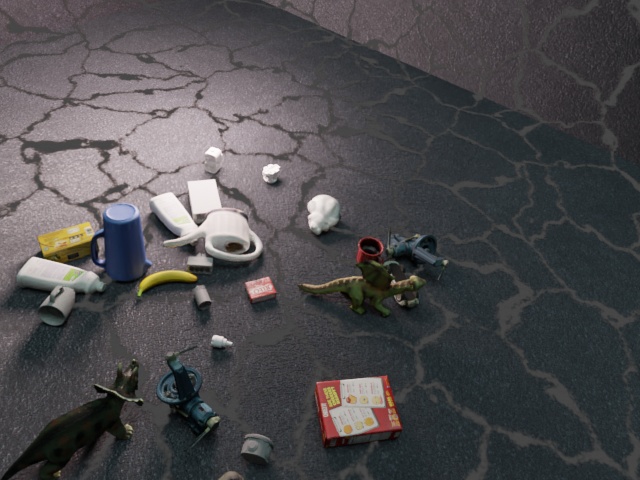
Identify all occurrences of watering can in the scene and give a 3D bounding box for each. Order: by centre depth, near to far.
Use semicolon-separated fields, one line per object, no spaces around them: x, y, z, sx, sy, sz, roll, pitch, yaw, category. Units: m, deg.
-0.370;-0.024;1.823;0.347;0.102;0.230;10;42;-21;watering can

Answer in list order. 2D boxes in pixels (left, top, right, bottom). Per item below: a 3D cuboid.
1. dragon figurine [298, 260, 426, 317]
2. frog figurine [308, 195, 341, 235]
0.141;0.134;1.684;0.410;0.237;0.125;9;49;-5;dragon figurine
0.006;-0.100;1.982;0.138;0.120;0.162;43;38;5;frog figurine
